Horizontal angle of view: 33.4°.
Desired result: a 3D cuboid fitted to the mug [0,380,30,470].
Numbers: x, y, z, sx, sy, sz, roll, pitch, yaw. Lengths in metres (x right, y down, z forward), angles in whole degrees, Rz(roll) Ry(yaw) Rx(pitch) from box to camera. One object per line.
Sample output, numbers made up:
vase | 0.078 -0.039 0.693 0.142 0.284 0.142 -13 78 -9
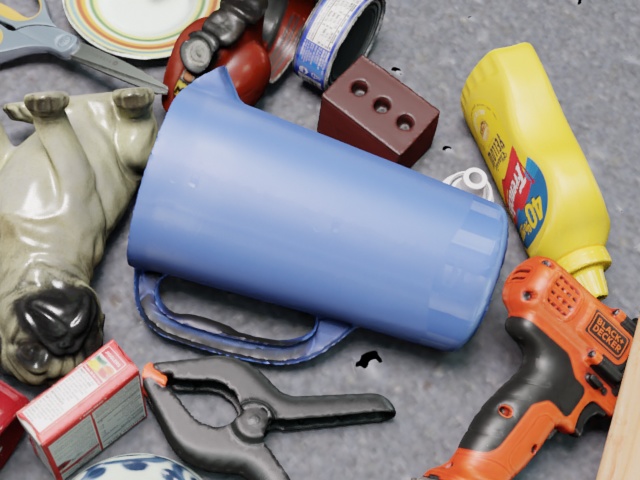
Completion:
mug | -0.238 0.118 0.652 0.081 0.093 0.117 31 22 3

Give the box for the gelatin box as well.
gelatin box | -0.148 0.109 0.674 0.073 0.089 0.030 -38 72 -22

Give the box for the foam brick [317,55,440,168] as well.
foam brick | 0.044 -0.090 0.813 0.078 0.051 0.053 38 66 12

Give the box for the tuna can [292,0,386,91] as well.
tuna can | 0.015 -0.157 0.823 0.034 0.086 0.086 32 65 11

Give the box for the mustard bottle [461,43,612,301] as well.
mustard bottle | 0.163 -0.041 0.778 0.058 0.096 0.192 -14 67 -13

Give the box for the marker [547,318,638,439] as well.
marker | 0.195 0.096 0.758 0.121 0.020 0.020 -39 74 -22

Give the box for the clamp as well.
clamp | -0.043 0.135 0.701 0.171 0.039 0.120 16 53 2

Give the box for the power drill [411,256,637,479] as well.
power drill | 0.159 0.132 0.698 0.184 0.057 0.187 40 69 -14

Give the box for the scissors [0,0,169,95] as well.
scissors | -0.211 -0.138 0.808 0.096 0.016 0.202 -41 62 -14

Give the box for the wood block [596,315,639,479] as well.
wood block | 0.243 0.123 0.660 0.090 0.090 0.206 24 77 -26

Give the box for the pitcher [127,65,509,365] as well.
pitcher | -0.005 0.001 0.732 0.243 0.149 0.145 19 48 -1
